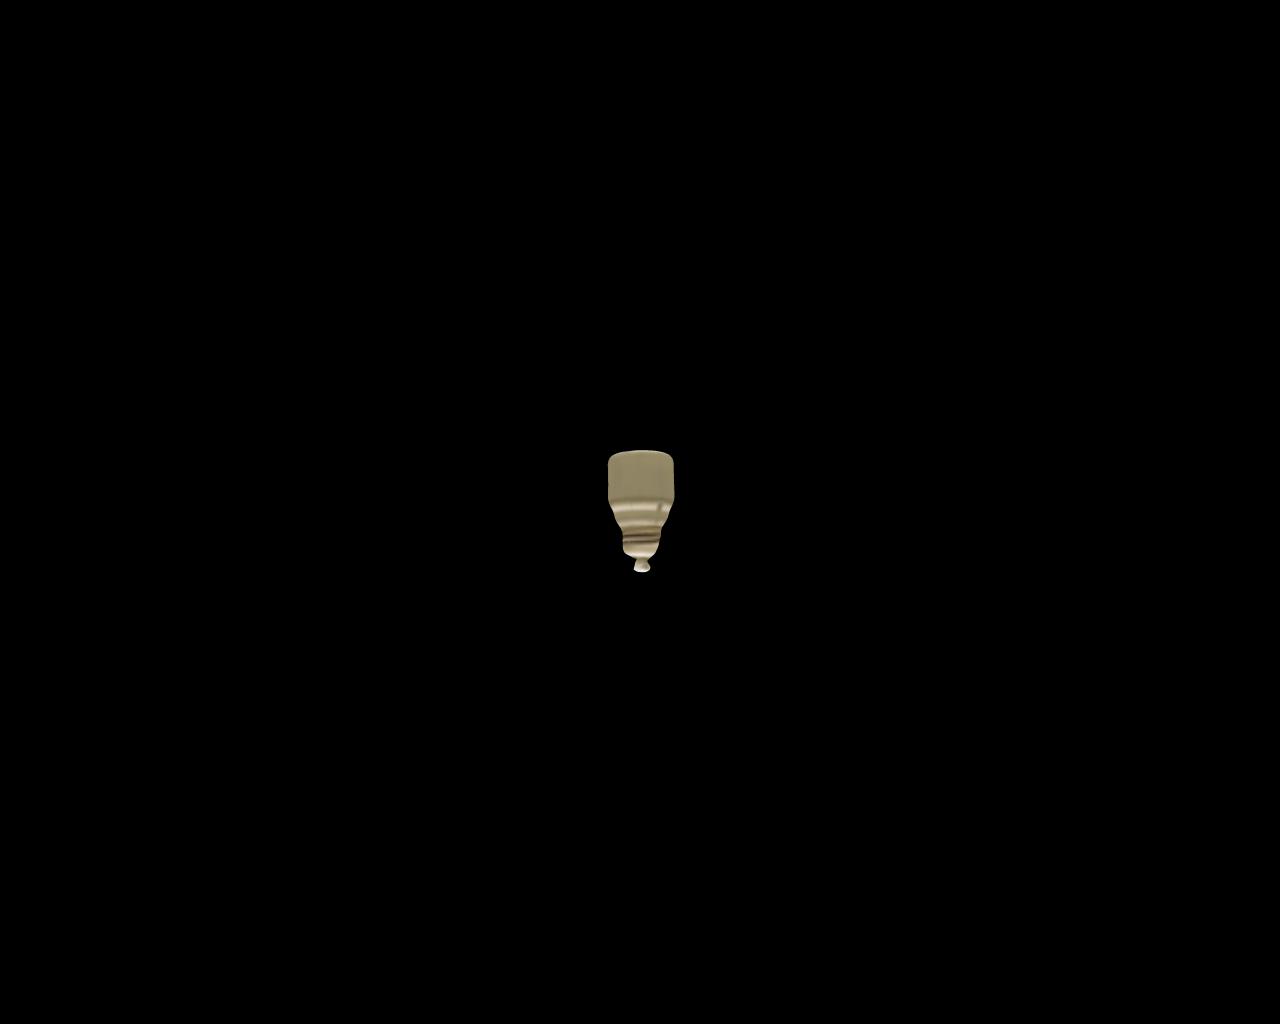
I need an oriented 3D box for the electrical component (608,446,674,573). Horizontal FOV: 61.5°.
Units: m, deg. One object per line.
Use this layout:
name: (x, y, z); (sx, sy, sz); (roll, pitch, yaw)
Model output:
electrical component: (0.001, -0.003, 0.650); (0.040, 0.078, 0.040); (0, -7, 0)
